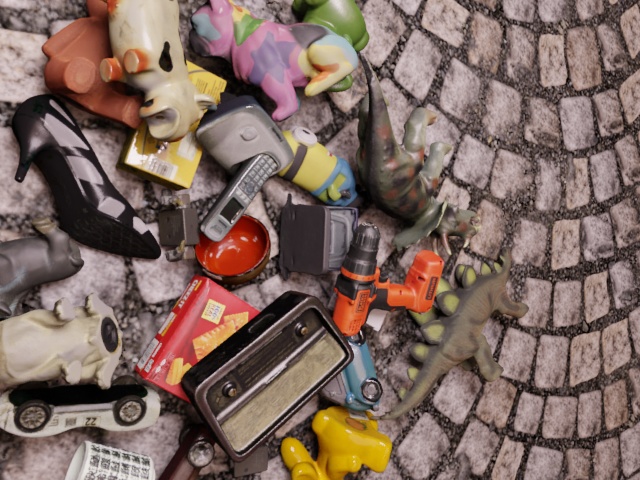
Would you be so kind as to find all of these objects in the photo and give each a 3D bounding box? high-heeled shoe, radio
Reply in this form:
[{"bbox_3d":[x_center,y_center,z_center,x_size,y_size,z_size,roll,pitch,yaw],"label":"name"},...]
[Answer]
[{"bbox_3d":[-0.305,-0.080,0.731,0.248,0.086,0.145,44,36,-43],"label":"high-heeled shoe"},{"bbox_3d":[-0.073,0.182,0.764,0.229,0.073,0.131,-38,110,-25],"label":"radio"}]

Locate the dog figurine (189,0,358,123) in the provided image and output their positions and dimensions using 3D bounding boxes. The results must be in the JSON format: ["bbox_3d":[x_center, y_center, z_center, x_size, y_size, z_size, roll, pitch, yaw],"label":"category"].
[{"bbox_3d":[-0.074,-0.284,0.755,0.191,0.108,0.219,-32,105,14],"label":"dog figurine"}]

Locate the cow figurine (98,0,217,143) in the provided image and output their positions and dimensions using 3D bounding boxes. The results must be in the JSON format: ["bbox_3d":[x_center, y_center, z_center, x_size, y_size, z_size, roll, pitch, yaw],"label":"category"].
[{"bbox_3d":[-0.198,-0.216,0.656,0.127,0.086,0.194,-14,96,-56],"label":"cow figurine"}]

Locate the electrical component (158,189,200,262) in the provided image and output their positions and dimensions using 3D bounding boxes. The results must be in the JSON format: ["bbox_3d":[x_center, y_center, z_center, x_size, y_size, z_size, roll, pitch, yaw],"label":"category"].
[{"bbox_3d":[-0.204,-0.021,0.760,0.045,0.078,0.102,-7,100,-53],"label":"electrical component"}]

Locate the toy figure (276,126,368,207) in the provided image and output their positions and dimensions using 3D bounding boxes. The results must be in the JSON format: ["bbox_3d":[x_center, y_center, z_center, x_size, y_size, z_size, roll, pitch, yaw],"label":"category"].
[{"bbox_3d":[-0.005,-0.110,0.874,0.180,0.082,0.089,40,72,-27],"label":"toy figure"}]

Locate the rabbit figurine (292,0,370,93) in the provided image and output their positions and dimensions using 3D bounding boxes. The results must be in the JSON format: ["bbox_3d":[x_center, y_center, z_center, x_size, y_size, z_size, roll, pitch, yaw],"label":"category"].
[{"bbox_3d":[-0.015,-0.307,0.863,0.170,0.121,0.159,-43,118,-2],"label":"rabbit figurine"}]

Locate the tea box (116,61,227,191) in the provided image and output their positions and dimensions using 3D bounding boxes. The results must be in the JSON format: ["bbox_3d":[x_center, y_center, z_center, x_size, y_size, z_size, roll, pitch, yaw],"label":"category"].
[{"bbox_3d":[-0.211,-0.165,0.763,0.098,0.068,0.169,24,79,-29],"label":"tea box"}]

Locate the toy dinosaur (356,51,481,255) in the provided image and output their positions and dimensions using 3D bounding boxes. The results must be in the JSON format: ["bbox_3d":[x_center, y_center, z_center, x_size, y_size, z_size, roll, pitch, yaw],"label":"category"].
[{"bbox_3d":[0.128,-0.104,0.875,0.404,0.131,0.192,33,65,-46],"label":"toy dinosaur"}]

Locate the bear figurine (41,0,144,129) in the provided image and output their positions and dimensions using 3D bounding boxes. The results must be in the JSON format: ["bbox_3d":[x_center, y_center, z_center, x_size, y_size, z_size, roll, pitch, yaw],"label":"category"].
[{"bbox_3d":[-0.268,-0.260,0.700,0.120,0.132,0.196,38,76,-52],"label":"bear figurine"}]

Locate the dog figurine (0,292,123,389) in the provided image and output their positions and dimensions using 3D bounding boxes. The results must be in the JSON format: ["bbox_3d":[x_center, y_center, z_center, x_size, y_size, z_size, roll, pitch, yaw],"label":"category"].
[{"bbox_3d":[-0.370,0.143,0.682,0.191,0.172,0.121,-13,70,6],"label":"dog figurine"}]

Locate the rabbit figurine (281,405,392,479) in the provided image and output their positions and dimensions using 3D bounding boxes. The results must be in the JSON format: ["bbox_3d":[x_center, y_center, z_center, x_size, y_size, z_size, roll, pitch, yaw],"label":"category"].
[{"bbox_3d":[0.020,0.371,0.885,0.162,0.122,0.173,13,104,-26],"label":"rabbit figurine"}]

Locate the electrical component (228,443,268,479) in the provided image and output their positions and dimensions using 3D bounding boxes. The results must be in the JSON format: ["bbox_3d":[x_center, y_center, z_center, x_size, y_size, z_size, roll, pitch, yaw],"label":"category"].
[{"bbox_3d":[-0.115,0.350,0.856,0.063,0.021,0.094,-1,92,-29],"label":"electrical component"}]

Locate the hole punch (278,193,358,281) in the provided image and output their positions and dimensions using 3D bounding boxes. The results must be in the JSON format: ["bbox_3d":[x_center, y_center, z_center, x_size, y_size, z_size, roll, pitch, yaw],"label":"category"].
[{"bbox_3d":[-0.002,-0.003,0.861,0.092,0.116,0.142,-5,98,-45],"label":"hole punch"}]

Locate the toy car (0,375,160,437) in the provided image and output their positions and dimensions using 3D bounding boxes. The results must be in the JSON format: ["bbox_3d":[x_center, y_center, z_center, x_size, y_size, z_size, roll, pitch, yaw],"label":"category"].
[{"bbox_3d":[-0.315,0.220,0.709,0.201,0.074,0.056,6,102,-29],"label":"toy car"}]

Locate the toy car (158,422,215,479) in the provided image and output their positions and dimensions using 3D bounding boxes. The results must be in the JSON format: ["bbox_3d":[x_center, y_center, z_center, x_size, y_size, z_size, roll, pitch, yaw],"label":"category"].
[{"bbox_3d":[-0.213,0.356,0.762,0.053,0.089,0.202,38,72,-20],"label":"toy car"}]

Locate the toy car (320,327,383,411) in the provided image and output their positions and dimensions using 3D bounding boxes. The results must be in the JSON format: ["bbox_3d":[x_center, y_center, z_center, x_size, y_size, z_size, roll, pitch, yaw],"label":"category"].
[{"bbox_3d":[0.036,0.214,0.895,0.103,0.109,0.161,-17,91,-11],"label":"toy car"}]

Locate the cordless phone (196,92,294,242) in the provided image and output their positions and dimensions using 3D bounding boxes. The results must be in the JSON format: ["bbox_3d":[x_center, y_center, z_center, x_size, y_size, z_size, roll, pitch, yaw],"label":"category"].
[{"bbox_3d":[-0.131,-0.097,0.749,0.184,0.089,0.146,-58,149,-11],"label":"cordless phone"}]

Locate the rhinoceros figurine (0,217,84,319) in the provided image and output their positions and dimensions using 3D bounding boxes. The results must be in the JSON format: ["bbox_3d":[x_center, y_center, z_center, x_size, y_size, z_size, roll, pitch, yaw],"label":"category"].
[{"bbox_3d":[-0.397,0.043,0.667,0.190,0.073,0.112,-27,115,-28],"label":"rhinoceros figurine"}]

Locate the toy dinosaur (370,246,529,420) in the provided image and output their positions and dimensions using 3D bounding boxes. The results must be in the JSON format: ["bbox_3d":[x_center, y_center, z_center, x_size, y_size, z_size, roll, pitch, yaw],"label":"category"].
[{"bbox_3d":[0.259,0.173,1.020,0.198,0.105,0.471,44,62,-15],"label":"toy dinosaur"}]
